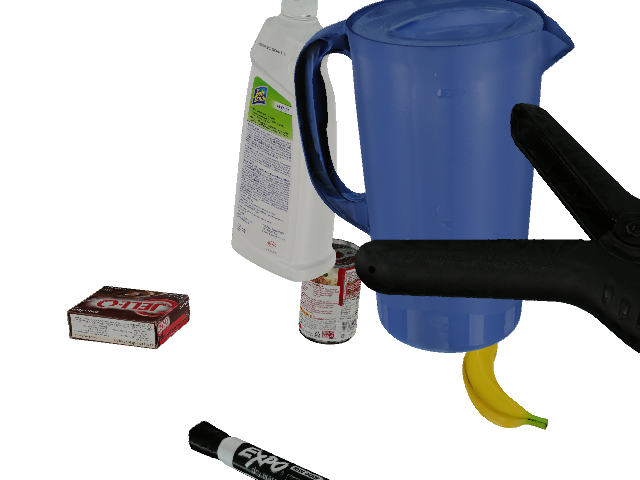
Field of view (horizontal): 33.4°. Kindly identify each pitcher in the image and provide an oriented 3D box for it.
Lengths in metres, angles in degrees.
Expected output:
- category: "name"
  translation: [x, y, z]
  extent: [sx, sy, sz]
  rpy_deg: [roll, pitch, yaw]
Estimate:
- category: "pitcher"
  translation: [0.079, -0.047, 0.758]
  extent: [0.144, 0.243, 0.149]
  rpy_deg: [-19, 31, -28]

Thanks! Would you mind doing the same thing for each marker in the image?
- category: "marker"
  translation: [-0.031, 0.131, 0.614]
  extent: [0.121, 0.020, 0.020]
  rpy_deg: [16, 10, 38]

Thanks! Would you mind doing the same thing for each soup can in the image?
- category: "soup can"
  translation: [0.012, 0.058, 1.207]
  extent: [0.068, 0.102, 0.068]
  rpy_deg: [4, 26, -2]

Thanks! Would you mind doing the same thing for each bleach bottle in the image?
- category: "bleach bottle"
  translation: [-0.024, -0.095, 0.954]
  extent: [0.103, 0.251, 0.067]
  rpy_deg: [25, 32, 32]

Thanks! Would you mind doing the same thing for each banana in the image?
- category: "banana"
  translation: [0.203, 0.169, 1.265]
  extent: [0.069, 0.037, 0.198]
  rpy_deg: [10, 24, -15]

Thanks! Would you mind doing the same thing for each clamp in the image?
- category: "clamp"
  translation: [0.132, 0.012, 0.487]
  extent: [0.210, 0.036, 0.164]
  rpy_deg: [31, 49, 31]

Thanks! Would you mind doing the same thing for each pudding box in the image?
- category: "pudding box"
  translation: [-0.218, 0.087, 1.220]
  extent: [0.114, 0.039, 0.090]
  rpy_deg: [3, 16, 17]
